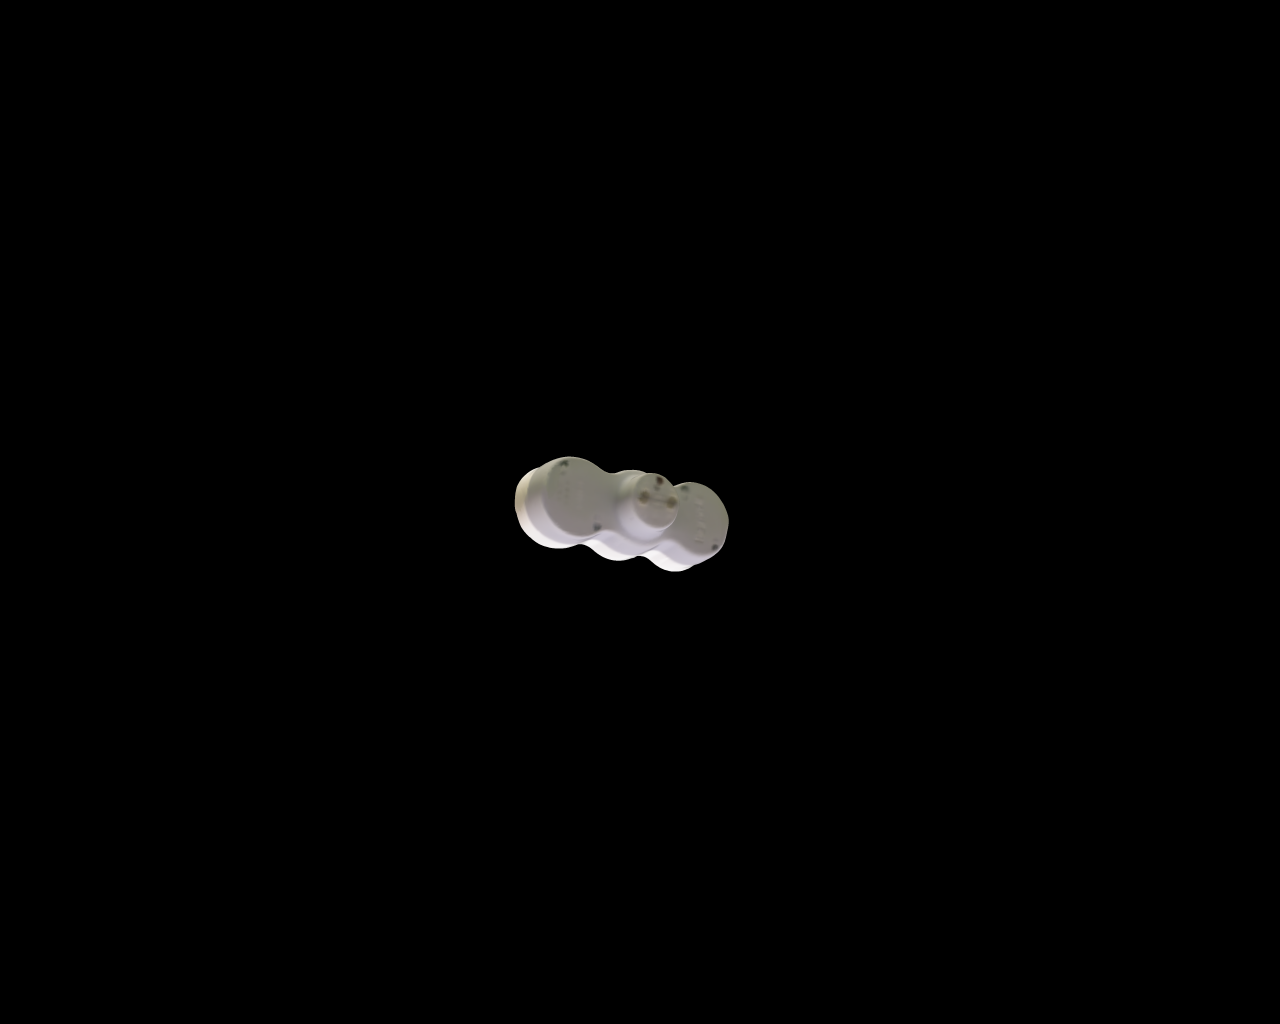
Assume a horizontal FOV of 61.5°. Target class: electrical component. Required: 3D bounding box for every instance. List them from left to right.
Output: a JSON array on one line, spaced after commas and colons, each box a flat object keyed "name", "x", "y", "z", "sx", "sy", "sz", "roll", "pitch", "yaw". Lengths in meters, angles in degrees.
[{"name": "electrical component", "x": 0.001, "y": -0.003, "z": 0.650, "sx": 0.138, "sy": 0.052, "sz": 0.073, "roll": 12, "pitch": -23, "yaw": -31}]
